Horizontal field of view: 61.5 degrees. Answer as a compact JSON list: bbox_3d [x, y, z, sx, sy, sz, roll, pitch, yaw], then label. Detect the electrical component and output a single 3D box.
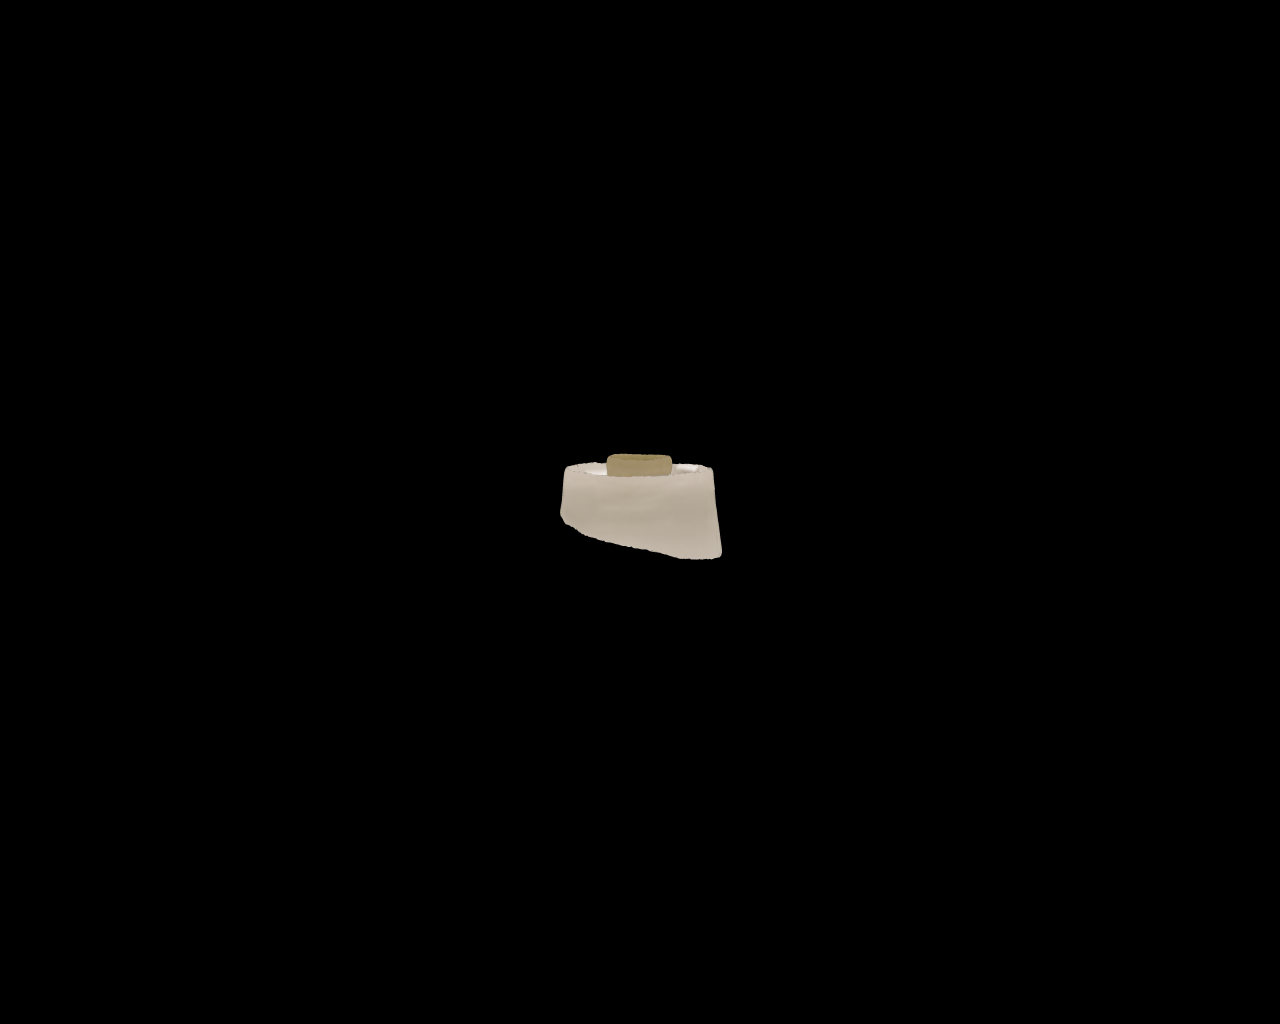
[{"bbox_3d":[0.001,-0.003,0.650,0.099,0.064,0.099,0,7,0],"label":"electrical component"}]
